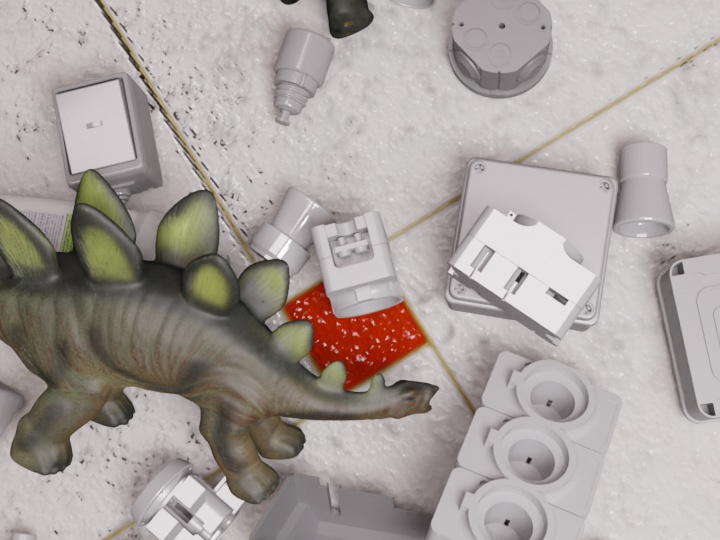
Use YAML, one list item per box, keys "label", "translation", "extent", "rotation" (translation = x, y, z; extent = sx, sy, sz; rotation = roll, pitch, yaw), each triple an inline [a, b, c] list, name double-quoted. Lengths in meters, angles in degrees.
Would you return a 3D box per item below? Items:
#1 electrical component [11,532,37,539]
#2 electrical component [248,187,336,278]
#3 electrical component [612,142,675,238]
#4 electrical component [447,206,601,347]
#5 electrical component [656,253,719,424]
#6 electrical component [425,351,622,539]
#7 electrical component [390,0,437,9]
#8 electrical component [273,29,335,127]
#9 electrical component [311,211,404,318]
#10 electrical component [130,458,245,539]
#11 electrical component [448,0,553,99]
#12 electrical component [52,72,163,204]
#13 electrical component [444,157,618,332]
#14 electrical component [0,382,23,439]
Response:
- label: "electrical component"
  translation: [-0.249, 0.222, 0.779]
  extent: [0.048, 0.048, 0.062]
  rotation: [5, 73, 7]
- label: "electrical component"
  translation: [-0.051, -0.028, 0.806]
  extent: [0.045, 0.045, 0.055]
  rotation: [35, 85, 11]
- label: "electrical component"
  translation: [0.208, -0.061, 0.789]
  extent: [0.044, 0.044, 0.065]
  rotation: [2, 75, 6]
- label: "electrical component"
  translation: [0.111, 0.001, 0.722]
  extent: [0.089, 0.050, 0.055]
  rotation: [35, 85, 11]
- label: "electrical component"
  translation: [0.259, 0.047, 0.754]
  extent: [0.078, 0.057, 0.113]
  rotation: [-10, 78, 4]
- label: "electrical component"
  translation: [0.109, 0.137, 0.716]
  extent: [0.089, 0.061, 0.150]
  rotation: [21, 52, 9]
- label: "electrical component"
  translation: [0.064, -0.245, 0.836]
  extent: [0.079, 0.044, 0.077]
  rotation: [13, 81, 8]
- label: "electrical component"
  translation: [-0.048, -0.149, 0.831]
  extent: [0.040, 0.040, 0.078]
  rotation: [17, 81, 9]
- label: "electrical component"
  translation: [0.000, 0.000, 0.773]
  extent: [0.050, 0.089, 0.055]
  rotation: [-15, 78, 3]
- label: "electrical component"
  translation: [-0.125, 0.172, 0.769]
  extent: [0.057, 0.058, 0.078]
  rotation: [38, 80, 10]
- label: "electrical component"
  translation: [0.107, -0.175, 0.815]
  extent: [0.080, 0.051, 0.080]
  rotation: [-1, 79, 6]
- label: "electrical component"
  translation: [-0.194, -0.096, 0.825]
  extent: [0.062, 0.061, 0.096]
  rotation: [-13, 78, 3]
- label: "electrical component"
  translation: [0.123, -0.018, 0.780]
  extent: [0.109, 0.056, 0.108]
  rotation: [9, 80, 7]
- label: "electrical component"
  translation: [-0.311, 0.097, 0.803]
  extent: [0.096, 0.061, 0.061]
  rotation: [27, 83, 18]
